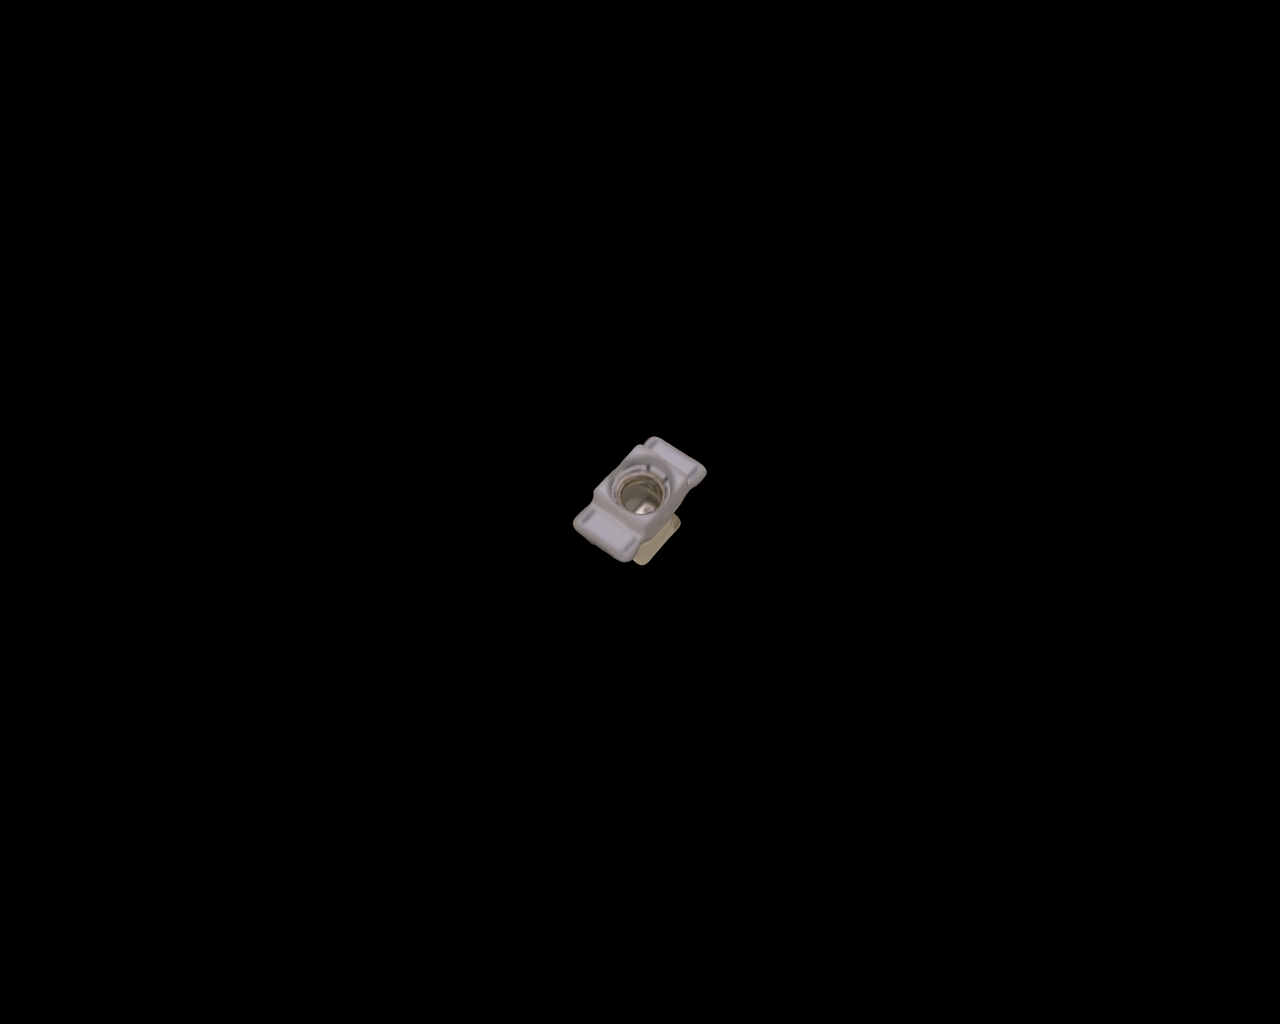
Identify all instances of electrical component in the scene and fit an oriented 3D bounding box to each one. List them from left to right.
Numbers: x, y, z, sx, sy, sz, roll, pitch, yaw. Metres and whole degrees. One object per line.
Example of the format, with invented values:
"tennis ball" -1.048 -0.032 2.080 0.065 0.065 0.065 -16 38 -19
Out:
"electrical component" 0.001 -0.003 0.650 0.042 0.081 0.063 36 -24 18
